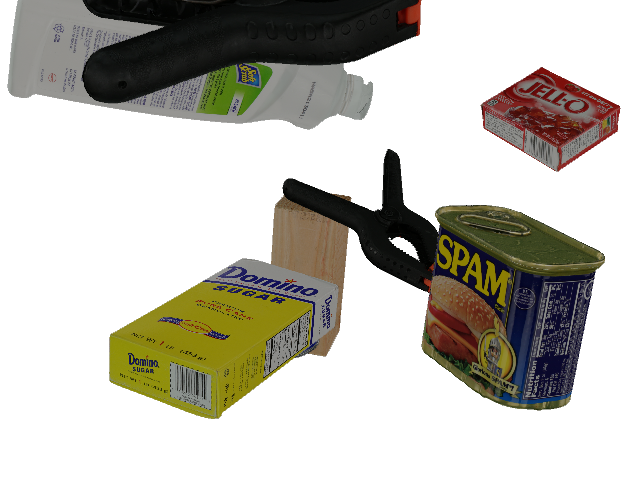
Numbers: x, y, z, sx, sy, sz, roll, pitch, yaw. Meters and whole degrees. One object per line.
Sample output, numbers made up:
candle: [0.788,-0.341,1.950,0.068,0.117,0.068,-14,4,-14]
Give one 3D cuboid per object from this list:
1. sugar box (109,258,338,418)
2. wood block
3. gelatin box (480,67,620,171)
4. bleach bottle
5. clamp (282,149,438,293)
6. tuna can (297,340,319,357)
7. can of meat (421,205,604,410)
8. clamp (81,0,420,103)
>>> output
sugar box: [-0.067,0.067,0.798,0.093,0.048,0.176,16,27,24]
wood block: [-0.017,0.042,1.475,0.090,0.206,0.090,9,22,10]
gelatin box: [0.190,-0.103,0.886,0.073,0.030,0.089,-32,47,-22]
bleach bottle: [-0.088,-0.124,0.761,0.250,0.068,0.103,13,-39,-12]
clamp: [0.063,-0.020,1.225,0.164,0.210,0.036,-13,-38,-25]
tuna can: [-0.045,0.086,1.054,0.086,0.034,0.086,-4,19,1]
can of meat: [0.101,0.035,0.585,0.057,0.084,0.102,-3,20,-26]
clamp: [-0.034,-0.100,0.502,0.171,0.039,0.120,-3,40,0]
